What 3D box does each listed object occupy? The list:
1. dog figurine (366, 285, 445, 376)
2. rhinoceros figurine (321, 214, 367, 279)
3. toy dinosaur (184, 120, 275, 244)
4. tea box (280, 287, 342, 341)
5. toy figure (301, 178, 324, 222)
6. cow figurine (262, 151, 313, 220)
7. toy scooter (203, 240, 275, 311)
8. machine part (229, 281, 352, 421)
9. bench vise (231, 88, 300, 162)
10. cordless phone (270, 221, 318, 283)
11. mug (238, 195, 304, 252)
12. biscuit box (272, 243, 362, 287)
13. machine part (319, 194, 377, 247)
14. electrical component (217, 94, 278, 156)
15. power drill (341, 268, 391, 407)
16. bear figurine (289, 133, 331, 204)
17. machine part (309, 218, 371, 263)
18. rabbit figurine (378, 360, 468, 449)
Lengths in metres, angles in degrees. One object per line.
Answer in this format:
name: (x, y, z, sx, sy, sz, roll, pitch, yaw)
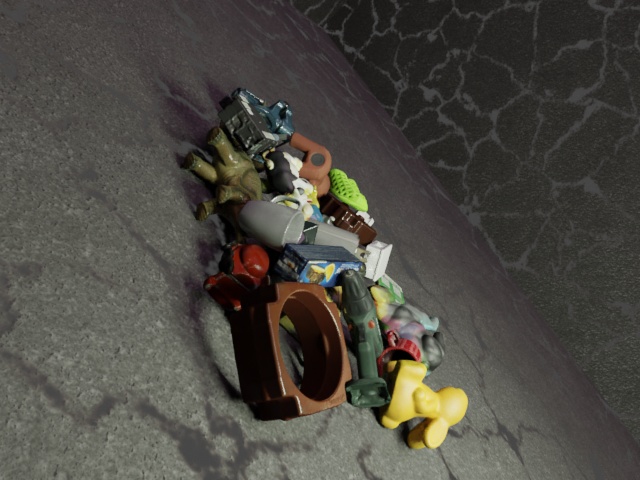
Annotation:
dog figurine: (0.174, 0.197, 1.244, 0.219, 0.108, 0.192, 34, 30, -23)
rhinoceros figurine: (0.048, 0.019, 1.329, 0.190, 0.073, 0.112, 52, 24, 6)
toy dinosaur: (-0.183, -0.139, 1.135, 0.198, 0.105, 0.471, 34, 35, -49)
tea box: (-0.013, 0.128, 1.057, 0.098, 0.068, 0.170, 45, 24, -10)
toy figure: (-0.045, -0.068, 1.294, 0.082, 0.089, 0.180, 9, 53, -52)
cow figurine: (-0.069, -0.118, 1.140, 0.098, 0.068, 0.167, 29, 31, -50)
toy scooter: (-0.140, 0.067, 0.913, 0.135, 0.075, 0.184, 34, 36, -36)
machine part: (-0.043, 0.171, 0.844, 0.201, 0.087, 0.201, 11, 64, -58)
bench vise: (-0.149, -0.275, 1.395, 0.223, 0.129, 0.241, 41, 43, -41)
cordless phone: (-0.073, 0.053, 1.058, 0.089, 0.146, 0.184, 17, 62, 0)
mug: (-0.088, -0.040, 0.981, 0.107, 0.109, 0.080, 19, -24, 16)
biscuit box: (0.002, 0.049, 1.006, 0.063, 0.059, 0.202, 37, 17, 29)
machine part: (0.076, -0.054, 1.454, 0.179, 0.056, 0.179, 38, 8, -7)
electrical component: (-0.157, -0.246, 1.146, 0.134, 0.058, 0.115, 56, 11, 3)
power drill: (0.078, 0.196, 1.019, 0.231, 0.086, 0.207, 72, 6, -46)
bear figurine: (-0.031, -0.178, 1.417, 0.132, 0.120, 0.195, 18, -17, -1)
machine part: (-0.002, -0.004, 1.190, 0.243, 0.079, 0.079, 20, 28, -5)
rabbit figurine: (0.207, 0.318, 1.040, 0.173, 0.122, 0.162, 14, 63, -13)
